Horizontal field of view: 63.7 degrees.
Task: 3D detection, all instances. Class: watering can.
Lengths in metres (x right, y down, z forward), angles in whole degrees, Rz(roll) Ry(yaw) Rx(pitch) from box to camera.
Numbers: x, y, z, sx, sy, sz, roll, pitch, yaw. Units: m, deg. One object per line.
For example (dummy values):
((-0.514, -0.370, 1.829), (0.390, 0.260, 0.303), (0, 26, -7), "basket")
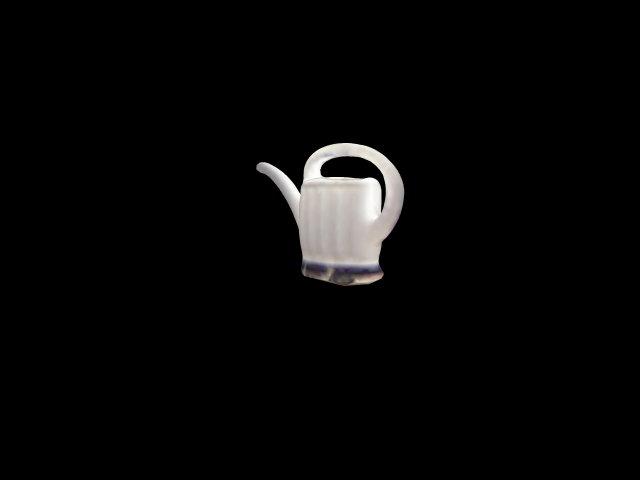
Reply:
((0.003, -0.043, 0.850), (0.104, 0.224, 0.348), (-2, 5, -40), "watering can")
